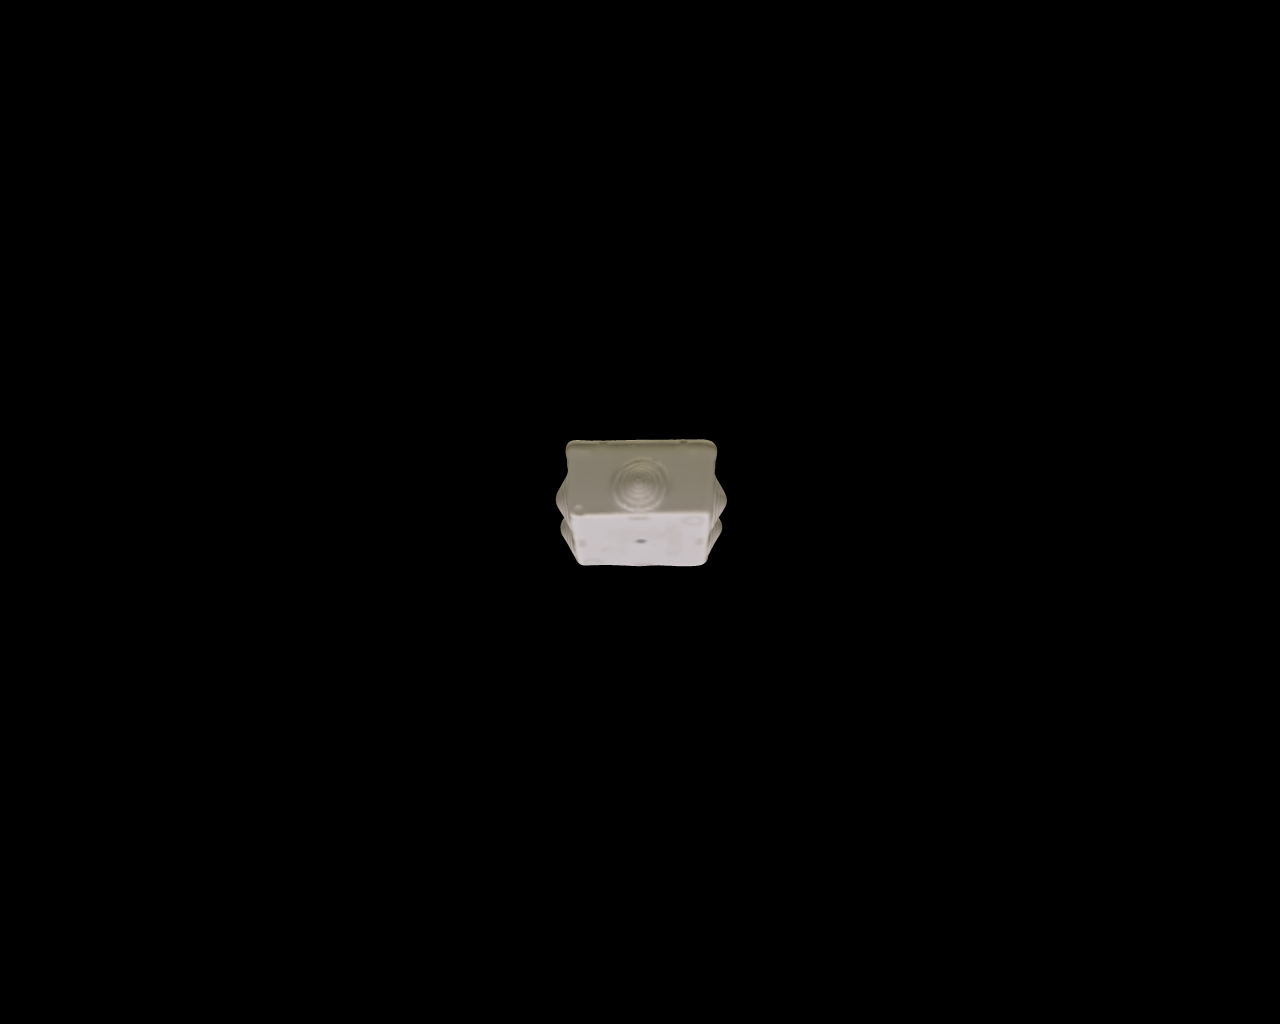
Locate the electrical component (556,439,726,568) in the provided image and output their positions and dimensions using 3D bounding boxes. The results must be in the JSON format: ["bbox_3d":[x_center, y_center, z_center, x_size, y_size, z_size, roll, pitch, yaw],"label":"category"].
[{"bbox_3d":[0.001,-0.003,0.650,0.100,0.048,0.099,0,-25,0],"label":"electrical component"}]
